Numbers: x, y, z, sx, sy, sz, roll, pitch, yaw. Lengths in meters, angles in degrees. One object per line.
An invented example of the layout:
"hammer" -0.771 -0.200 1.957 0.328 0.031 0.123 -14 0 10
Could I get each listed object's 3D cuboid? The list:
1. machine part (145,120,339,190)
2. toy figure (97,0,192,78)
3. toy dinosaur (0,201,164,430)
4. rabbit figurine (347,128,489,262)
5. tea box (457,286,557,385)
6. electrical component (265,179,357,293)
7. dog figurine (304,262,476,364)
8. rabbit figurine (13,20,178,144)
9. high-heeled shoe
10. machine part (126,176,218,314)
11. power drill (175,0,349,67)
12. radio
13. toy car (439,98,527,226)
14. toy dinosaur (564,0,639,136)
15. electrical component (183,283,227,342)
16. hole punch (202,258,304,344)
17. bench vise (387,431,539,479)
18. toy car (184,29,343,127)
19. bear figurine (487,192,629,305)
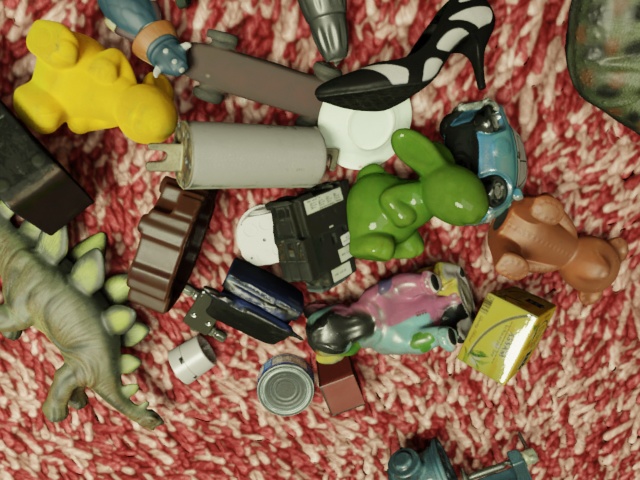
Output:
"machine part" -0.081 -0.099 0.633 0.243 0.079 0.079 -4 105 -30
"toy figure" -0.208 -0.254 0.648 0.064 0.058 0.154 -41 85 25
"toy dinosaur" -0.357 0.071 0.713 0.198 0.105 0.471 -40 99 -1
"rabbit figurine" 0.131 -0.054 0.676 0.170 0.121 0.159 -11 75 39
"tea box" 0.253 0.120 0.714 0.068 0.169 0.098 28 104 27
"electrical component" -0.001 -0.002 0.701 0.115 0.058 0.134 -23 105 -41
"dog figurine" 0.085 0.107 0.742 0.219 0.191 0.108 -18 86 31
"rabbit figurine" -0.239 -0.159 0.633 0.173 0.162 0.121 25 100 14
"high-heeled shoe" 0.104 -0.240 0.648 0.249 0.086 0.145 -9 84 -17
"machine part" -0.182 0.002 0.668 0.056 0.179 0.179 20 101 -4
"power drill" -0.073 -0.322 0.642 0.207 0.086 0.231 -4 102 2
"radio" -0.375 -0.118 0.617 0.229 0.131 0.073 45 75 2
"toy car" 0.218 -0.098 0.706 0.103 0.109 0.161 1 92 -30
"toy dinosaur" 0.372 -0.253 0.666 0.192 0.131 0.404 -4 115 22
"electrical component" -0.164 0.103 0.765 0.094 0.021 0.063 34 100 -10
"hole punch" -0.080 0.075 0.712 0.142 0.116 0.092 31 68 -9
"bench vise" 0.216 0.377 0.801 0.241 0.129 0.223 -26 104 9
"toy car" -0.068 -0.200 0.684 0.202 0.053 0.089 14 112 -10
"bear figurine" 0.328 0.020 0.720 0.196 0.132 0.120 29 104 -3
